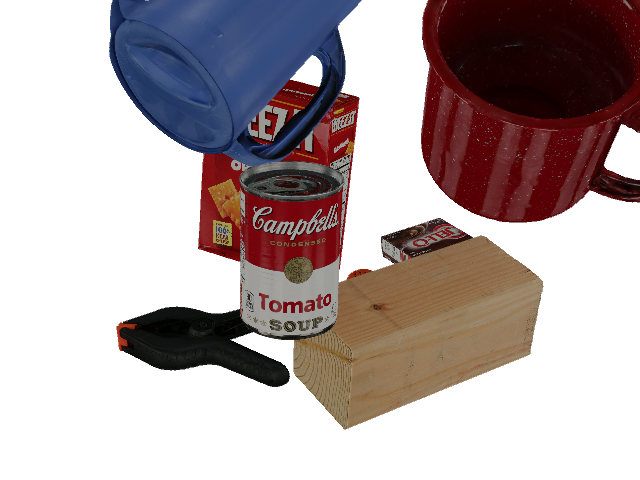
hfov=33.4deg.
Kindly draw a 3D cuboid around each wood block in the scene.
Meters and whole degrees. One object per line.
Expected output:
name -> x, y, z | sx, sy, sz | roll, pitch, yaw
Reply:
wood block -> 0.087, 0.077, 0.956 | 0.205, 0.090, 0.091 | -17, 38, -27

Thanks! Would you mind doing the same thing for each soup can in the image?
soup can -> -0.020, 0.006, 0.706 | 0.068, 0.102, 0.068 | 2, 23, -1

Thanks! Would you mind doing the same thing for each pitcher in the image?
pitcher -> -0.047, -0.187, 0.912 | 0.145, 0.149, 0.242 | 25, 58, 30

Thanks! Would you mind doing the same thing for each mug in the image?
mug -> 0.095, -0.055, 0.443 | 0.117, 0.093, 0.081 | 31, -26, 16

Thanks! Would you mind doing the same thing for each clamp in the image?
clamp -> -0.104, 0.088, 1.018 | 0.171, 0.039, 0.120 | 8, 26, 6

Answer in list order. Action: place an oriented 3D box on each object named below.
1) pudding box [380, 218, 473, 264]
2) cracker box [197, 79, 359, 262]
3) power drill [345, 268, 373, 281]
pudding box -> 0.161, 0.010, 1.607 | 0.113, 0.039, 0.090 | -20, 29, -23
cracker box -> -0.053, -0.073, 1.218 | 0.164, 0.214, 0.072 | 17, 26, 24
power drill -> 0.122, 0.083, 1.208 | 0.187, 0.057, 0.184 | -3, 27, -2
